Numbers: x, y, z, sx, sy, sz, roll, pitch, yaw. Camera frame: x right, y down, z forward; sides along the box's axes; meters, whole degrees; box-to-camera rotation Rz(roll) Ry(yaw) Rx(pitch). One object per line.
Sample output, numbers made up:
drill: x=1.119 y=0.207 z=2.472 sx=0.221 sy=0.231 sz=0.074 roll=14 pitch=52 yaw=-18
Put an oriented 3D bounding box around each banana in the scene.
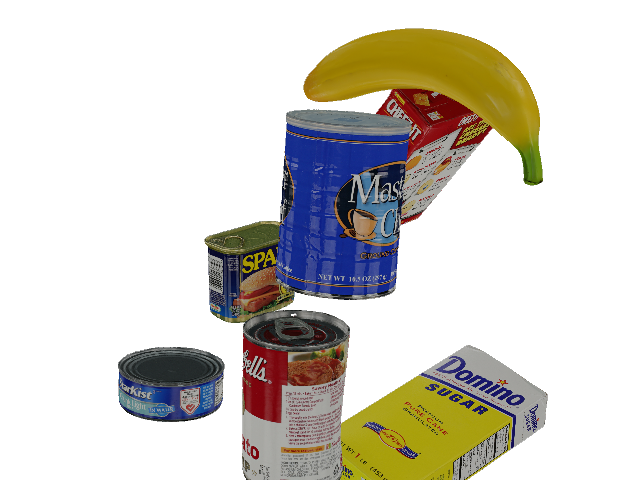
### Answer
banana: x=0.063 y=-0.097 z=0.655 sx=0.198 sy=0.069 sz=0.037 roll=28 pitch=8 yaw=42

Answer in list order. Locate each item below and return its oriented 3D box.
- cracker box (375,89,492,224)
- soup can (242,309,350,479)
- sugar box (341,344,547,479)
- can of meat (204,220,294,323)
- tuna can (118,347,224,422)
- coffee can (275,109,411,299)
cracker box: x=0.099 y=-0.095 z=1.221 sx=0.163 sy=0.072 sz=0.214 roll=-22 pitch=-24 yaw=-45
soup can: x=-0.016 y=0.103 z=0.686 sx=0.068 sy=0.102 sz=0.068 roll=2 pitch=16 yaw=-1
sugar box: x=0.095 y=0.157 z=0.883 sx=0.176 sy=0.048 sz=0.093 roll=-29 pitch=42 yaw=-29
can of meat: x=-0.073 y=0.033 z=1.141 sx=0.101 sy=0.084 sz=0.058 roll=-17 pitch=26 yaw=-42
tuna can: x=-0.121 y=0.116 z=0.868 sx=0.086 sy=0.034 sz=0.086 roll=3 pitch=13 yaw=-1
coffee can: x=0.018 y=-0.032 z=0.884 sx=0.103 sy=0.140 sz=0.103 roll=4 pitch=13 yaw=-1
